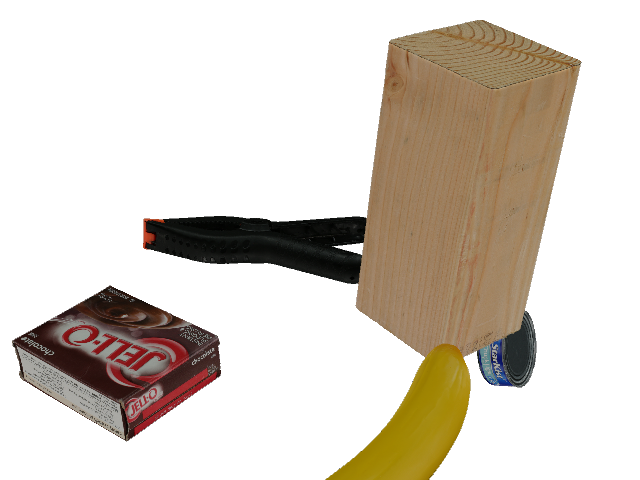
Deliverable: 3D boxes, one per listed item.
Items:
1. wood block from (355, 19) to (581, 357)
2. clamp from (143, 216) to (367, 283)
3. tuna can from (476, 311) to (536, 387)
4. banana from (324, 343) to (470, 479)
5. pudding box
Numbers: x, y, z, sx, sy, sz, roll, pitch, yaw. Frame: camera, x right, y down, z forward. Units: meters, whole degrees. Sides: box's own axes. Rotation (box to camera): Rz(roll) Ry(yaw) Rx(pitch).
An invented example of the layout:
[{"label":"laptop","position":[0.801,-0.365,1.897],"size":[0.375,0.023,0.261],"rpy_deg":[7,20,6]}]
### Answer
[{"label":"wood block","position":[0.095,-0.031,0.722],"size":[0.090,0.206,0.091],"rpy_deg":[-20,39,-36]},{"label":"clamp","position":[-0.051,0.003,0.930],"size":[0.210,0.036,0.164],"rpy_deg":[2,13,-3]},{"label":"tuna can","position":[0.203,0.116,1.162],"size":[0.034,0.086,0.086],"rpy_deg":[-2,-1,34]},{"label":"banana","position":[0.033,0.117,0.588],"size":[0.070,0.037,0.197],"rpy_deg":[20,43,41]},{"label":"pudding box","position":[-0.138,0.080,0.726],"size":[0.114,0.039,0.089],"rpy_deg":[18,34,34]}]
